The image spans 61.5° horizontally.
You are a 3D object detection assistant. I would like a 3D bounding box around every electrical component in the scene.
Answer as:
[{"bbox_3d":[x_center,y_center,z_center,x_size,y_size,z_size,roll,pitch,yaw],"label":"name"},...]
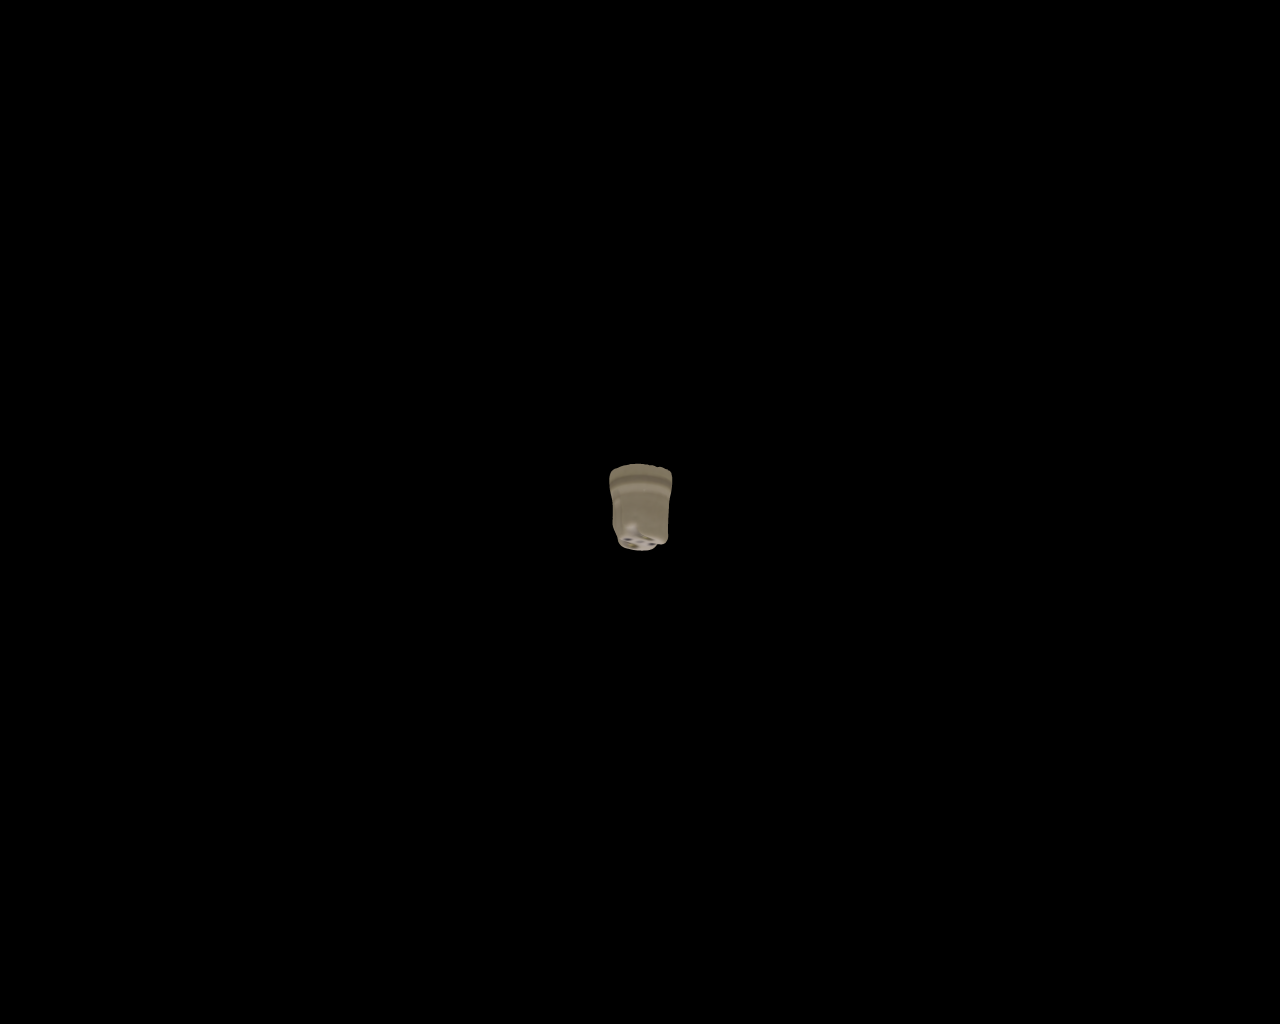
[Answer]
[{"bbox_3d":[0.001,-0.003,0.650,0.040,0.046,0.040,0,-18,0],"label":"electrical component"}]
